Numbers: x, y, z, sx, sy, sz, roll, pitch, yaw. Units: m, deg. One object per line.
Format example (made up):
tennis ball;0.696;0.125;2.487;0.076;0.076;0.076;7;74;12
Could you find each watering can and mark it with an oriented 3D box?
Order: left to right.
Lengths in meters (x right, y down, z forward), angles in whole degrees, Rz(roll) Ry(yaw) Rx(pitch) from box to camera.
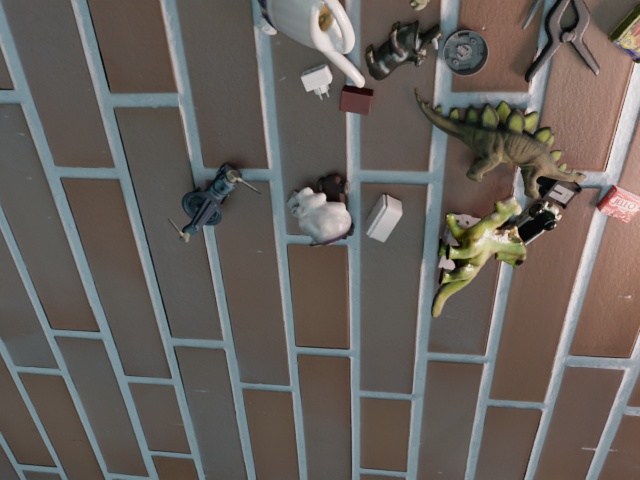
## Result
watering can;-0.012;-0.471;1.155;0.226;0.104;0.343;33;-6;23

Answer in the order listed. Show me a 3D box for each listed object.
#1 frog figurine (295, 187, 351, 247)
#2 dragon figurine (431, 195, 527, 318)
frog figurine;0.004;-0.069;1.376;0.137;0.158;0.124;-22;12;3
dragon figurine;0.437;0.050;1.378;0.243;0.401;0.125;1;35;-2
